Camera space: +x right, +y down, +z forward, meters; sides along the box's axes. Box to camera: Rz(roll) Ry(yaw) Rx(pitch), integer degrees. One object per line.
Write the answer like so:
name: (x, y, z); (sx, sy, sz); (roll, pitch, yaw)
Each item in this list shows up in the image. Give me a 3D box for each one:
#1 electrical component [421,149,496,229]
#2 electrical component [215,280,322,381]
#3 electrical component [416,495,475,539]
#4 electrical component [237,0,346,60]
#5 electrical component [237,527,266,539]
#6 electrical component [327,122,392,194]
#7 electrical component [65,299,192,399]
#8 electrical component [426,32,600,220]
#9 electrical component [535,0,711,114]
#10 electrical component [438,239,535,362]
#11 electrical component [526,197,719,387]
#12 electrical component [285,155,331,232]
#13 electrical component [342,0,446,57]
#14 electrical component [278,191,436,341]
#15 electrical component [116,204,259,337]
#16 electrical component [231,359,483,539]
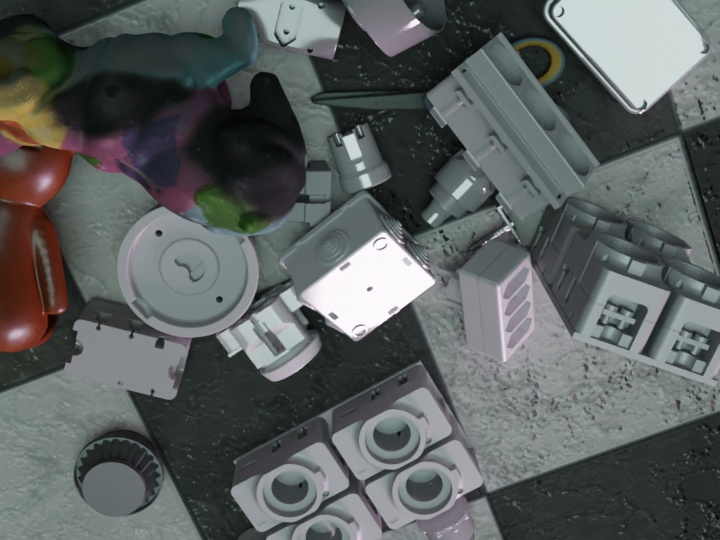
electrical component: (0.075, -0.060, 0.843); (0.043, 0.043, 0.062); (39, 104, -13)
electrical component: (-0.068, 0.052, 0.870); (0.078, 0.058, 0.057); (-33, 103, 9)
electrical component: (0.081, 0.229, 0.941); (0.048, 0.048, 0.062); (-24, 114, 6)
electrical component: (-0.048, -0.203, 0.792); (0.077, 0.043, 0.079); (14, 108, -6)
electrical component: (-0.089, 0.258, 0.939); (0.045, 0.055, 0.045); (0, 109, -1)
electrical component: (-0.002, -0.087, 0.835); (0.040, 0.040, 0.046); (-20, 102, 5)
electrical component: (-0.185, 0.062, 0.871); (0.089, 0.055, 0.050); (15, 108, -6)
electrical component: (0.110, -0.103, 0.790); (0.063, 0.078, 0.121); (-34, 98, 37)
electrical component: (0.195, -0.181, 0.798); (0.078, 0.057, 0.113); (-43, 104, 12)
electrical component: (0.095, 0.018, 0.862); (0.076, 0.047, 0.083); (22, 139, 34)
electrical component: (0.197, 0.005, 0.793); (0.105, 0.186, 0.060); (19, 107, -8)
electrical component: (-0.053, -0.060, 0.839); (0.055, 0.048, 0.066); (-1, 109, -9)
electrical component: (0.020, -0.205, 0.767); (0.064, 0.099, 0.099); (-31, 107, 15)
electrical component: (0.000, 0.000, 0.839); (0.100, 0.048, 0.100); (-37, 136, 10)
electrical component: (-0.132, -0.008, 0.846); (0.108, 0.060, 0.108); (0, 108, -1)
electrical component: (-0.003, 0.173, 0.910); (0.186, 0.060, 0.105); (-29, 107, 8)
